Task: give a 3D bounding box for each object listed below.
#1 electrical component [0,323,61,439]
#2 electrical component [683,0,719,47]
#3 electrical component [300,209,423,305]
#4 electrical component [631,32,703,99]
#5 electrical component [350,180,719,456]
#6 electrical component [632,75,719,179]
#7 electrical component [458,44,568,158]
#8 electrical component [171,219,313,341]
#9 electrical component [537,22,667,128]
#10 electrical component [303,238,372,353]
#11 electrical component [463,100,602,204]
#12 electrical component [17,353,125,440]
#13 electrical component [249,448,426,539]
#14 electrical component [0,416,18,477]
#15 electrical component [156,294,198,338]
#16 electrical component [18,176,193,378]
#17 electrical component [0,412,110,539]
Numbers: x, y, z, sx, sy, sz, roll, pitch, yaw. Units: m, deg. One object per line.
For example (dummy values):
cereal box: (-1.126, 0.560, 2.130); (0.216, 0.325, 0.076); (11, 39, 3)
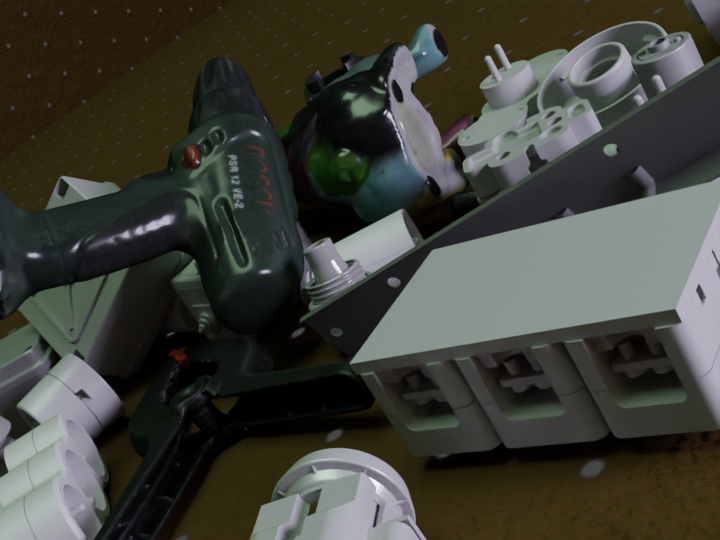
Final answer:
electrical component: (-0.265, 0.091, 0.805); (0.113, 0.057, 0.078); (-29, 20, 7)
electrical component: (0.239, -0.193, 0.695); (0.064, 0.099, 0.099); (-29, 19, 25)
electrical component: (0.000, 0.000, 0.660); (0.081, 0.043, 0.043); (-27, 21, 12)
electrical component: (0.180, -0.100, 0.604); (0.044, 0.065, 0.044); (-27, 20, 11)
electrical component: (0.086, 0.026, 0.450); (0.150, 0.061, 0.089); (-14, 27, 40)
electrical component: (0.156, -0.060, 0.533); (0.138, 0.073, 0.052); (-44, 24, -30)
electrical component: (0.107, -0.120, 0.743); (0.052, 0.073, 0.138); (-15, 26, 39)
electrical component: (-0.082, 0.005, 0.739); (0.062, 0.061, 0.096); (-4, 34, 52)
electrical component: (0.165, -0.109, 0.686); (0.099, 0.064, 0.099); (-30, 32, 21)
electrical component: (-0.011, 0.012, 0.615); (0.043, 0.062, 0.043); (-27, 12, 6)
electrical component: (0.106, -0.052, 0.611); (0.078, 0.057, 0.058); (-26, 21, 14)
electrical component: (-0.191, 0.091, 0.707); (0.047, 0.055, 0.055); (-45, 24, -25)
electrical component: (-0.009, 0.105, 0.408); (0.078, 0.058, 0.057); (-23, 25, 22)
electrical component: (-0.234, 0.127, 0.676); (0.058, 0.057, 0.078); (-44, 23, -30)
electrical component: (-0.139, 0.029, 0.797); (0.065, 0.044, 0.044); (-5, 32, 42)
electrical component: (-0.188, 0.005, 0.775); (0.109, 0.056, 0.108); (38, 108, 34)
electrical component: (-0.182, 0.135, 0.591); (0.074, 0.052, 0.138); (-33, 20, -4)
